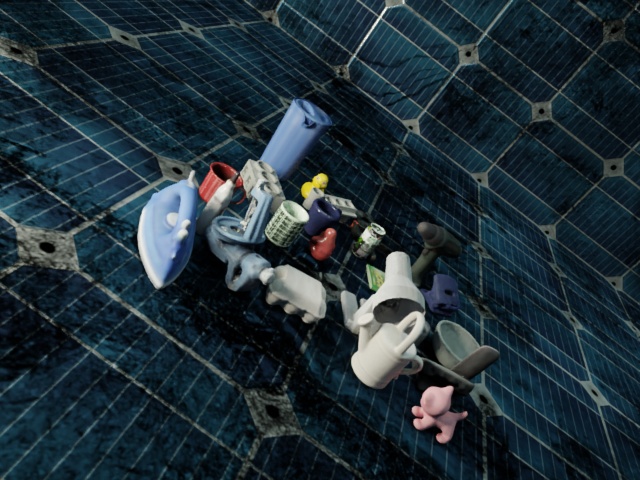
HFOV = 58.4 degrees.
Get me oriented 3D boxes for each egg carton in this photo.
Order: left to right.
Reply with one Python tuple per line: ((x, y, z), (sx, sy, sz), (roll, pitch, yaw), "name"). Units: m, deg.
((-0.053, 0.123, 1.308), (0.151, 0.069, 0.107), (29, 28, -18), "egg carton")

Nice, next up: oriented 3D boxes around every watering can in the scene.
((0.157, 0.230, 1.262), (0.173, 0.194, 0.100), (24, 30, -26), "watering can")

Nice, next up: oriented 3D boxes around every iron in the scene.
((-0.291, -0.030, 1.173), (0.119, 0.141, 0.258), (23, 30, -27), "iron")

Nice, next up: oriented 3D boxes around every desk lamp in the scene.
((0.150, 0.141, 1.370), (0.118, 0.213, 0.203), (26, 29, -22), "desk lamp")

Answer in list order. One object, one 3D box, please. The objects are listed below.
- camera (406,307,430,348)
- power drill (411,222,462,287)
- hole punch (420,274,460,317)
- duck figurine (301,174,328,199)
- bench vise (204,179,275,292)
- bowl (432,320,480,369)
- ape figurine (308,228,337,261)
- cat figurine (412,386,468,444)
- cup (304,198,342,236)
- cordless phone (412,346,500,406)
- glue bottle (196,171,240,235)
((0.242, 0.204, 1.510), (0.137, 0.100, 0.143), (0, 46, -51), "camera")
((0.321, 0.044, 1.738), (0.230, 0.208, 0.075), (12, 37, -42), "power drill")
((0.380, 0.169, 1.746), (0.109, 0.091, 0.101), (16, 34, -36), "hole punch")
((-0.006, -0.172, 1.809), (0.077, 0.086, 0.105), (39, 27, 2), "duck figurine")
((-0.141, -0.009, 1.237), (0.207, 0.219, 0.122), (43, 27, 10), "bench vise")
((0.358, 0.300, 1.533), (0.168, 0.074, 0.167), (29, 28, -17), "bowl")
((0.014, 0.006, 1.549), (0.078, 0.092, 0.076), (27, 29, -21), "ape figurine")
((0.264, 0.372, 1.257), (0.128, 0.117, 0.067), (31, 27, -14), "cat figurine")
((0.006, -0.057, 1.633), (0.118, 0.095, 0.091), (-2, 47, -52), "cup")
((0.326, 0.298, 1.374), (0.148, 0.185, 0.094), (28, 28, -19), "cordless phone")
((-0.228, -0.089, 1.307), (0.037, 0.173, 0.078), (37, 27, -2), "glue bottle")
